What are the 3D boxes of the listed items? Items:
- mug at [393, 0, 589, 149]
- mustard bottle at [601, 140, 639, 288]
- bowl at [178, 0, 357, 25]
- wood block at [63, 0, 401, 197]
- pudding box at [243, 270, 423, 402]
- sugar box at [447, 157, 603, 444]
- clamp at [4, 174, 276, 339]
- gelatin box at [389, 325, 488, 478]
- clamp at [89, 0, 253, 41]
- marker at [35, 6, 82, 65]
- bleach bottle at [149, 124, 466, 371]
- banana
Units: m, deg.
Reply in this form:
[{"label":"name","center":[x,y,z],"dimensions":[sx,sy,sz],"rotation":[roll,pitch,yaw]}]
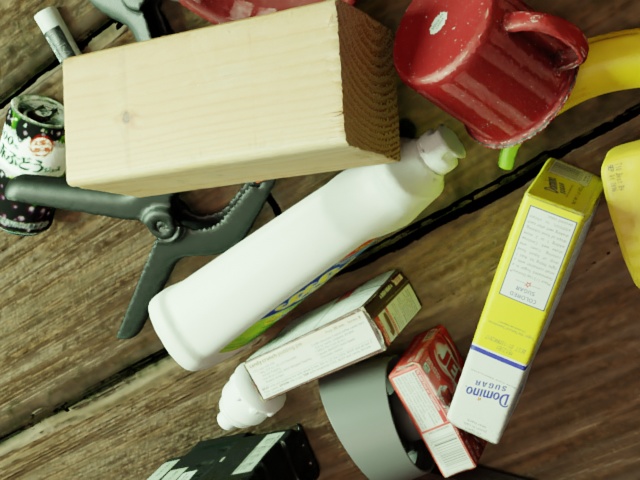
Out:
[{"label":"mug","center":[0.108,-0.115,0.655],"dimensions":[0.117,0.081,0.093],"rotation":[0,70,50]},{"label":"mustard bottle","center":[0.279,-0.033,0.656],"dimensions":[0.192,0.058,0.096],"rotation":[-14,103,27]},{"label":"bowl","center":[-0.042,-0.204,0.685],"dimensions":[0.162,0.055,0.162],"rotation":[17,151,10]},{"label":"wood block","center":[-0.060,-0.087,0.705],"dimensions":[0.206,0.090,0.091],"rotation":[-6,84,26]},{"label":"pudding box","center":[0.010,0.070,0.787],"dimensions":[0.114,0.089,0.039],"rotation":[-29,95,28]},{"label":"sugar box","center":[0.138,0.040,0.722],"dimensions":[0.048,0.093,0.176],"rotation":[24,116,14]},{"label":"clamp","center":[-0.129,-0.023,0.823],"dimensions":[0.210,0.036,0.164],"rotation":[-31,115,22]},{"label":"gelatin box","center":[0.091,0.116,0.780],"dimensions":[0.030,0.073,0.089],"rotation":[-26,96,27]},{"label":"clamp","center":[-0.129,-0.173,0.787],"dimensions":[0.171,0.039,0.120],"rotation":[40,114,7]},{"label":"marker","center":[-0.186,-0.126,0.838],"dimensions":[0.020,0.020,0.121],"rotation":[-25,97,28]},{"label":"bleach bottle","center":[-0.005,0.001,0.761],"dimensions":[0.251,0.102,0.068],"rotation":[-36,81,28]},{"label":"banana","center":[0.199,-0.102,0.679],"dimensions":[0.198,0.037,0.069],"rotation":[-13,117,27]}]
